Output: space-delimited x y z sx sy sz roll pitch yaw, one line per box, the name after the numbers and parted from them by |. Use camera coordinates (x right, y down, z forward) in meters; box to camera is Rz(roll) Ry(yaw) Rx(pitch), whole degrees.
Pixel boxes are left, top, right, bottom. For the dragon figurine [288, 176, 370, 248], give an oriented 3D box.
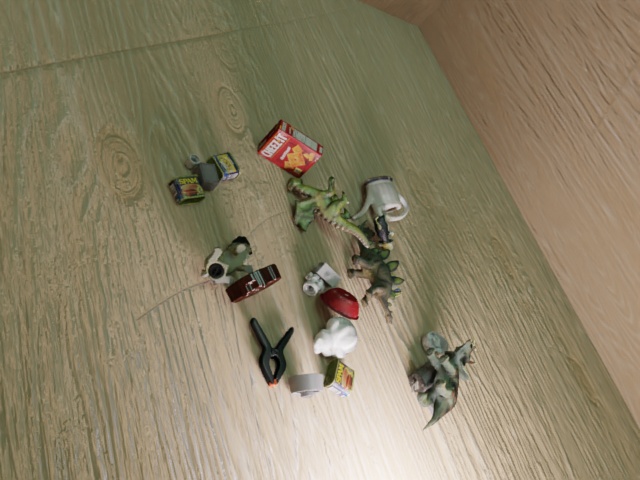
0.006 -0.103 2.040 0.245 0.415 0.120 -24 -21 -22 | dragon figurine

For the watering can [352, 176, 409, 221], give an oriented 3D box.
0.261 -0.186 2.345 0.348 0.228 0.102 -4 -25 -35 | watering can

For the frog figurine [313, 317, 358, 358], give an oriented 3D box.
0.049 0.329 1.744 0.122 0.139 0.159 -11 -15 37 | frog figurine
